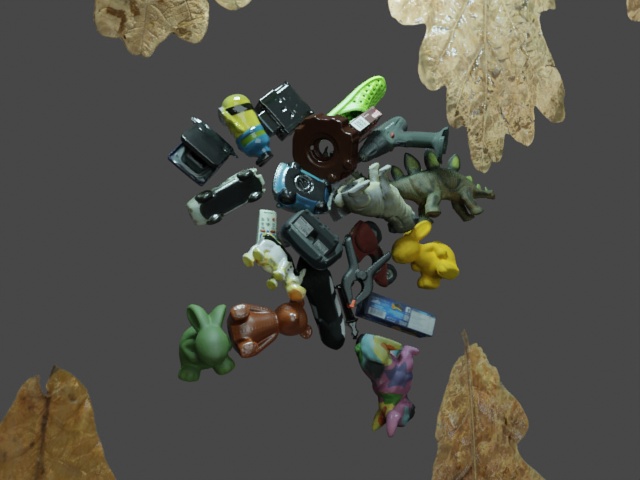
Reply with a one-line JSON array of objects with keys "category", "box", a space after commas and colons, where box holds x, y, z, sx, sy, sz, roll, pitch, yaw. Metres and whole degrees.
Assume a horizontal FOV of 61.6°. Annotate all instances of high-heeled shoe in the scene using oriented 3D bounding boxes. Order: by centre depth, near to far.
[{"category": "high-heeled shoe", "box": [0.011, 0.141, 1.312, 0.086, 0.145, 0.249, -19, 55, 14]}]

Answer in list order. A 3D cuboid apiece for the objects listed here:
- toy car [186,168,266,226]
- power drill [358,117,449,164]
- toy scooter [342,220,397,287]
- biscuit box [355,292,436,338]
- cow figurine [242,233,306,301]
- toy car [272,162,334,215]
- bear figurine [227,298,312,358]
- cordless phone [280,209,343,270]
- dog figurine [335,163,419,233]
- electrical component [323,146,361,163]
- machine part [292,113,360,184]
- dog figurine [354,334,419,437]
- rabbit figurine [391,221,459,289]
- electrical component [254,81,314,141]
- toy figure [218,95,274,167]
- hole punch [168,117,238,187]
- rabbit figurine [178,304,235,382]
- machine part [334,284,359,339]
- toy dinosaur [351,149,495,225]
[{"category": "toy car", "box": [-0.217, -0.101, 1.264, 0.202, 0.056, 0.073, -33, 113, -26]}, {"category": "power drill", "box": [0.226, -0.249, 1.408, 0.232, 0.208, 0.085, -55, 144, -50]}, {"category": "toy scooter", "box": [0.109, 0.047, 1.361, 0.135, 0.075, 0.183, -25, 92, -23]}, {"category": "biscuit box", "box": [0.192, 0.192, 1.365, 0.202, 0.063, 0.059, 21, 71, -16]}, {"category": "cow figurine", "box": [-0.090, 0.063, 1.247, 0.167, 0.068, 0.098, 45, 42, -10]}, {"category": "toy car", "box": [-0.052, -0.112, 1.313, 0.161, 0.103, 0.109, 21, 61, -22]}, {"category": "bear figurine", "box": [-0.105, 0.190, 1.209, 0.196, 0.132, 0.120, -9, 82, -18]}, {"category": "cordless phone", "box": [-0.004, -0.004, 1.286, 0.147, 0.184, 0.088, 45, 100, 9]}, {"category": "dog figurine", "box": [0.142, -0.073, 1.336, 0.172, 0.121, 0.190, -28, 109, 1]}, {"category": "electrical component", "box": [0.055, -0.219, 1.419, 0.102, 0.045, 0.078, -35, 121, -23]}, {"category": "machine part", "box": [0.013, -0.227, 1.329, 0.179, 0.179, 0.056, 54, 30, -3]}, {"category": "dog figurine", "box": [0.153, 0.349, 1.286, 0.191, 0.108, 0.219, 21, 73, -25]}, {"category": "rabbit figurine", "box": [0.263, 0.031, 1.397, 0.173, 0.122, 0.162, 15, 64, -23]}, {"category": "electrical component", "box": [-0.099, -0.322, 1.370, 0.115, 0.058, 0.134, 46, 65, -5]}, {"category": "toy figure", "box": [-0.177, -0.268, 1.312, 0.089, 0.082, 0.180, -38, 92, -22]}, {"category": "hole punch", "box": [-0.279, -0.203, 1.261, 0.142, 0.092, 0.116, 39, 37, -7]}, {"category": "rabbit figurine", "box": [-0.227, 0.214, 1.126, 0.121, 0.170, 0.159, 3, 77, -23]}, {"category": "machine part", "box": [0.068, 0.172, 1.318, 0.039, 0.084, 0.139, -18, 72, 3]}, {"category": "toy dinosaur", "box": [0.293, -0.143, 1.470, 0.471, 0.105, 0.198, -1, 70, -24]}]
